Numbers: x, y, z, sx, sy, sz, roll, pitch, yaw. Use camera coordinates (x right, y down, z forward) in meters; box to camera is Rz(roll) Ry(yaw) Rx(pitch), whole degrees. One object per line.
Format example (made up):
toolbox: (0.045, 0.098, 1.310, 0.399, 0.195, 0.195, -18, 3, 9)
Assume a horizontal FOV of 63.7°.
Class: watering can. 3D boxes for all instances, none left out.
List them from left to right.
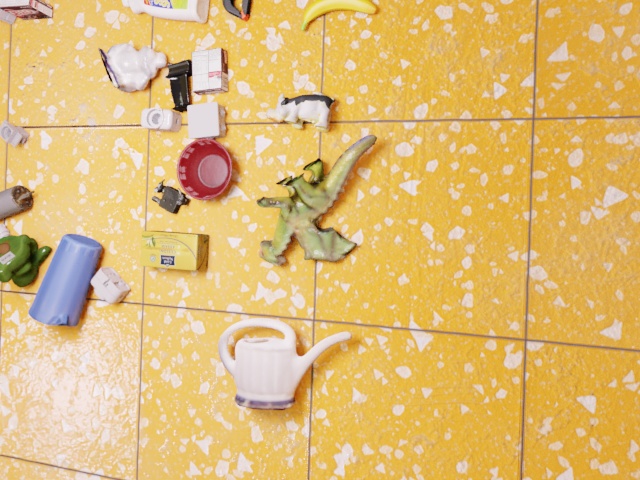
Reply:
watering can: (-0.093, 0.309, 1.266, 0.347, 0.104, 0.224, 1, 91, 16)

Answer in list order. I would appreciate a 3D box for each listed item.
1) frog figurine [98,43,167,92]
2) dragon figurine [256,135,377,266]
frog figurine: (-0.504, -0.480, 1.412, 0.161, 0.120, 0.139, -24, 73, -21)
dragon figurine: (0.004, -0.064, 1.264, 0.407, 0.124, 0.241, -26, 100, 16)
